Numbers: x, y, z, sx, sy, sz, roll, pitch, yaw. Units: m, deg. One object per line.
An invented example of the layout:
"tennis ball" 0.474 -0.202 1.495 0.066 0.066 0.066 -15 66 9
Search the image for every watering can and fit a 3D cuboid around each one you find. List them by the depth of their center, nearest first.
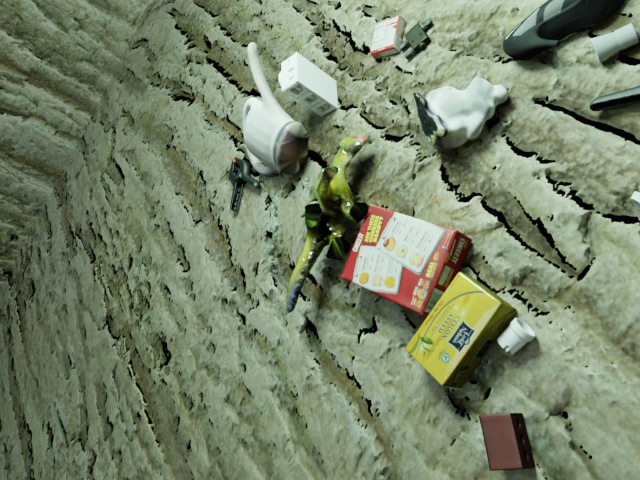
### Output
"watering can" -0.126 -0.302 1.309 0.227 0.105 0.339 36 137 34

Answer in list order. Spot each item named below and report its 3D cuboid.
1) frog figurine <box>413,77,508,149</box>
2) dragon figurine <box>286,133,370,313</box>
"frog figurine" 0.279 -0.254 1.006 0.160 0.120 0.140 -21 42 -6
"dragon figurine" 0.004 -0.058 1.151 0.407 0.122 0.246 -61 13 10
